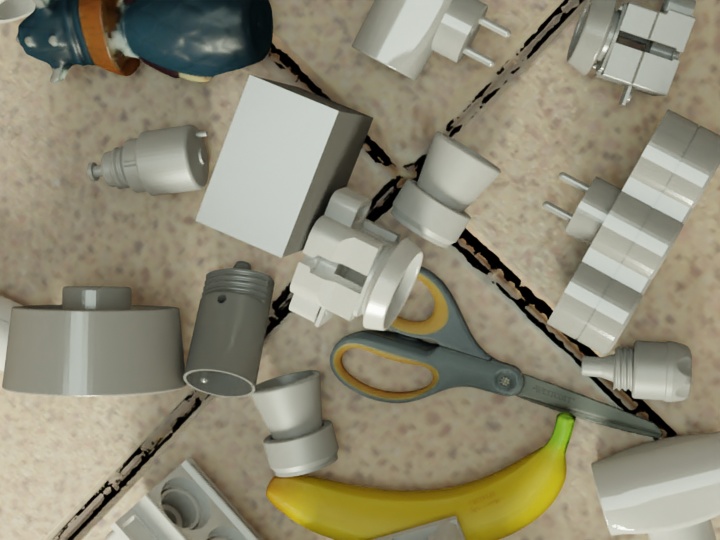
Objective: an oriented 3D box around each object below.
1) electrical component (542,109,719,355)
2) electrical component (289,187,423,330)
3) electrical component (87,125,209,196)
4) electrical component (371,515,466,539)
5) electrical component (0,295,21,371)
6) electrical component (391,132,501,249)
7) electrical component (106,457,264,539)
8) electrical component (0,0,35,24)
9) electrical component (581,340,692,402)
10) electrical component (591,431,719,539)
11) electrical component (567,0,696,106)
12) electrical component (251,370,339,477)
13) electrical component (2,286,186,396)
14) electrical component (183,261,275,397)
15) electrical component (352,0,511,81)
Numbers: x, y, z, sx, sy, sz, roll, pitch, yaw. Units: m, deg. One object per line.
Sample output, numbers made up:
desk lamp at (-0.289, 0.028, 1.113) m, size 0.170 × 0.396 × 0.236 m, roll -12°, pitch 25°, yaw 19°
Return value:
electrical component at (0.141, -0.029, 0.610) m, size 0.074 × 0.052 × 0.138 m, roll 30°, pitch 100°, yaw 10°
electrical component at (0.000, 0.000, 0.623) m, size 0.057 × 0.058 × 0.078 m, roll 26°, pitch 108°, yaw 12°
electrical component at (-0.130, -0.066, 0.664) m, size 0.078 × 0.040 × 0.040 m, roll -7°, pitch 95°, yaw 12°
electrical component at (0.038, 0.252, 0.635) m, size 0.105 × 0.060 × 0.186 m, roll -19°, pitch 105°, yaw 12°
electrical component at (-0.246, 0.034, 0.695) m, size 0.081 × 0.043 × 0.043 m, roll 23°, pitch 100°, yaw 8°
electrical component at (0.049, -0.046, 0.630) m, size 0.045 × 0.045 × 0.055 m, roll 33°, pitch 101°, yaw 6°
electrical component at (-0.096, 0.189, 0.672) m, size 0.121 × 0.079 × 0.063 m, roll 48°, pitch 124°, yaw 3°
electrical component at (-0.187, -0.216, 0.652) m, size 0.138 × 0.052 × 0.073 m, roll -27°, pitch 90°, yaw 13°
electrical component at (0.160, 0.058, 0.625) m, size 0.061 × 0.035 × 0.035 m, roll 3°, pitch 97°, yaw 13°
electrical component at (0.183, 0.141, 0.625) m, size 0.077 × 0.043 × 0.079 m, roll -16°, pitch 93°, yaw 12°
electrical component at (0.149, -0.127, 0.602) m, size 0.055 × 0.048 × 0.066 m, roll 19°, pitch 100°, yaw 0°
electrical component at (-0.040, 0.094, 0.662) m, size 0.045 × 0.045 × 0.055 m, roll -14°, pitch 94°, yaw 12°
electrical component at (-0.159, 0.040, 0.649) m, size 0.108 × 0.108 × 0.060 m, roll 1°, pitch 90°, yaw 11°
electrical component at (-0.078, 0.032, 0.655) m, size 0.043 × 0.043 × 0.081 m, roll 3°, pitch 62°, yaw 10°
electrical component at (0.047, -0.145, 0.619) m, size 0.079 × 0.044 × 0.077 m, roll 29°, pitch 100°, yaw 6°
